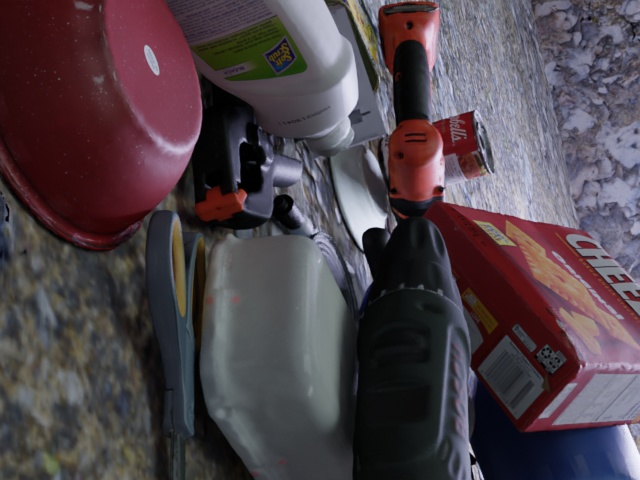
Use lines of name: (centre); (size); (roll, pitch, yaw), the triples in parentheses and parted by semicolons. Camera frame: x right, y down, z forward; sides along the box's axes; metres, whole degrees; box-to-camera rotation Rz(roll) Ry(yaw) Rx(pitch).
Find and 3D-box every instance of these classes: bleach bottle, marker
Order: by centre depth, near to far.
bleach bottle: (-0.056, -0.135, 0.597); (0.250, 0.103, 0.068); (52, 37, -42)
marker: (-0.005, 0.001, 0.790); (0.121, 0.020, 0.020); (49, 32, -53)

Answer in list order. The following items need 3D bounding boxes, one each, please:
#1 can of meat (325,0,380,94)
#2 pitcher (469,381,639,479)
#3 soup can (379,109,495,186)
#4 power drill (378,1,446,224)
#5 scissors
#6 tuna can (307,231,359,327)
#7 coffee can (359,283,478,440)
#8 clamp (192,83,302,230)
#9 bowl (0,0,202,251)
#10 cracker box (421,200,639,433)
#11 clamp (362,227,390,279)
can of meat: (0.013, -0.182, 0.926); (0.084, 0.057, 0.102); (-85, 154, -50)
pitcher: (0.189, 0.167, 0.851); (0.243, 0.149, 0.145); (-96, -165, -65)
soup can: (0.118, -0.085, 1.080); (0.068, 0.102, 0.068); (-15, 90, -71)
power drill: (0.087, -0.109, 0.986); (0.184, 0.057, 0.187); (81, 7, -66)
scissors: (-0.073, 0.072, 0.522); (0.096, 0.016, 0.201); (78, 9, -54)
tuna can: (-0.004, 0.039, 0.742); (0.086, 0.034, 0.086); (-15, 90, -71)
coffee can: (0.069, 0.092, 0.803); (0.140, 0.103, 0.103); (-65, 137, -62)
clamp: (-0.046, -0.051, 0.687); (0.120, 0.039, 0.171); (56, 24, -31)
bowl: (-0.103, -0.079, 0.518); (0.162, 0.055, 0.162); (-16, 90, -71)
cracker box: (0.176, 0.056, 0.790); (0.213, 0.072, 0.164); (7, 37, -46)
clamp: (0.087, 0.093, 0.954); (0.164, 0.036, 0.210); (3, 75, -72)
